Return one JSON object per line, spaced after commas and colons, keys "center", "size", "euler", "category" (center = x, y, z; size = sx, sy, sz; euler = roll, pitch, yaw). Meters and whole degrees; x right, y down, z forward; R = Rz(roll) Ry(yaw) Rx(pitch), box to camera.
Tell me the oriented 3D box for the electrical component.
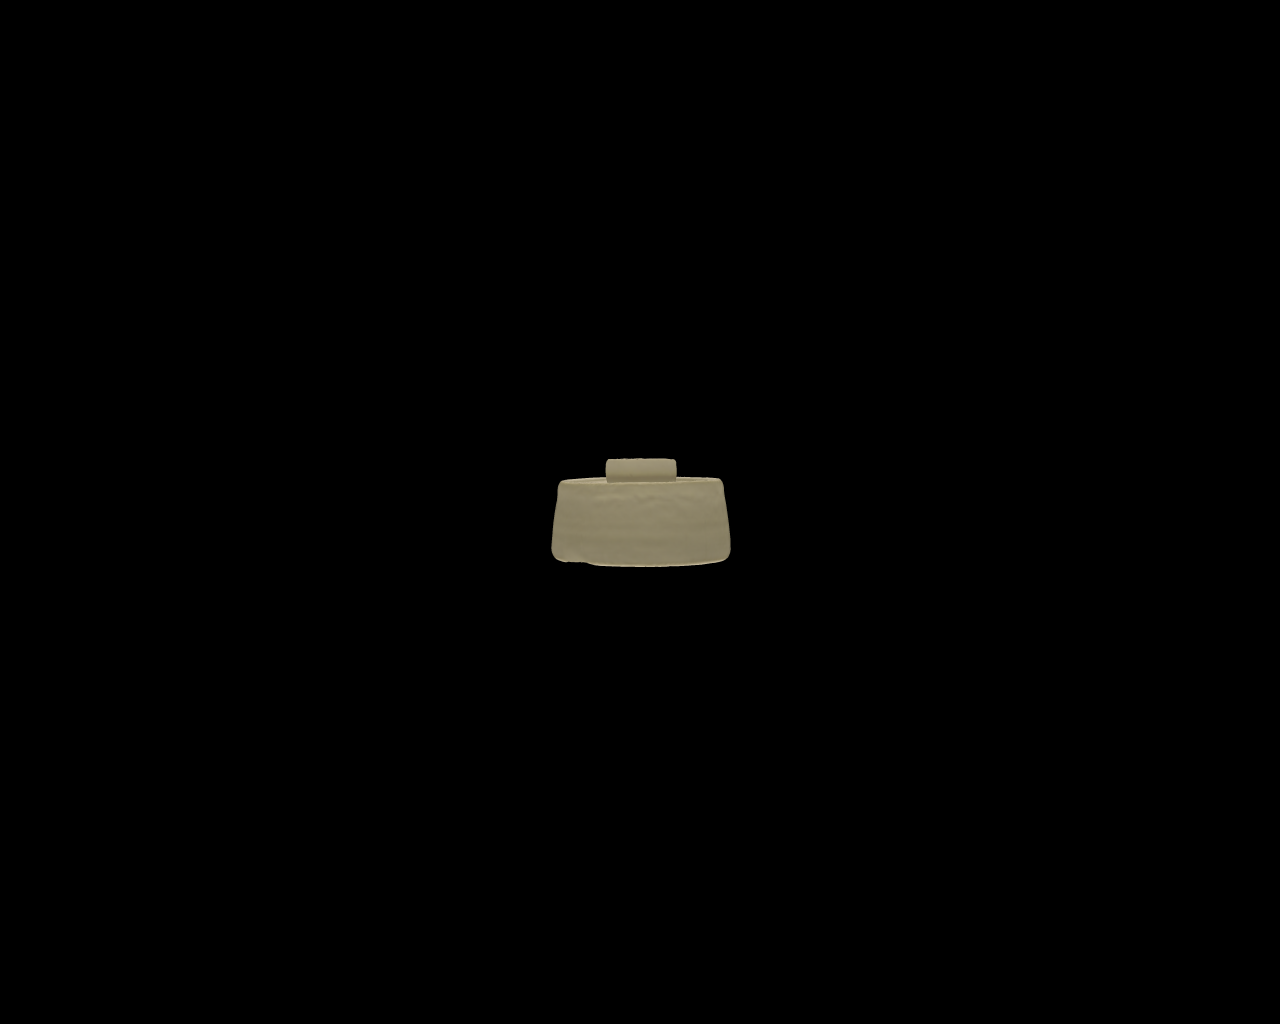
{"center": [0.001, -0.003, 0.650], "size": [0.108, 0.060, 0.108], "euler": [0, 4, 0], "category": "electrical component"}
